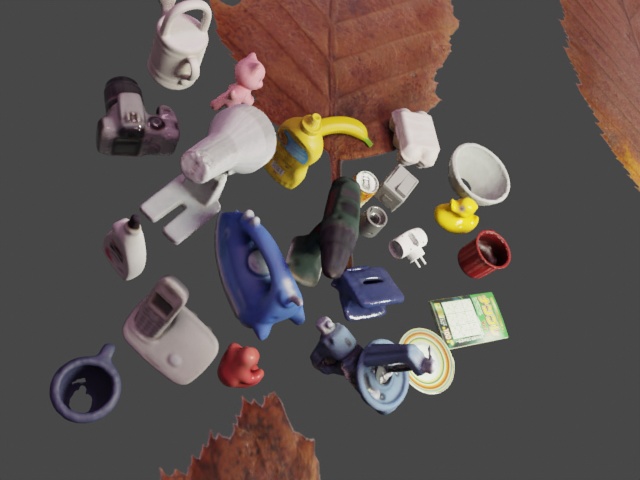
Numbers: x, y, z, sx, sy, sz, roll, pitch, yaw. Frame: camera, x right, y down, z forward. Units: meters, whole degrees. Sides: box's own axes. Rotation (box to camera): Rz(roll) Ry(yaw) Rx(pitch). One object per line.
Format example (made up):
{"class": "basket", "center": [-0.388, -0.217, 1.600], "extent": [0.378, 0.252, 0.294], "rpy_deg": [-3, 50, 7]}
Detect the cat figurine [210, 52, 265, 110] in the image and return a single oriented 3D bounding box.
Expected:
{"class": "cat figurine", "center": [-0.159, -0.322, 1.178], "extent": [0.067, 0.117, 0.128], "rpy_deg": [35, 55, -6]}

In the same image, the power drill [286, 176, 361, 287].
{"class": "power drill", "center": [0.010, 0.004, 1.040], "extent": [0.076, 0.208, 0.230], "rpy_deg": [24, 57, -14]}

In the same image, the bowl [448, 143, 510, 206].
{"class": "bowl", "center": [0.370, -0.147, 1.384], "extent": [0.168, 0.074, 0.167], "rpy_deg": [12, 60, -21]}

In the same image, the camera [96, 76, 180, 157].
{"class": "camera", "center": [-0.337, -0.234, 1.052], "extent": [0.143, 0.100, 0.137], "rpy_deg": [-3, 67, -28]}

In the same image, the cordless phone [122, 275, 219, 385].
{"class": "cordless phone", "center": [-0.216, 0.134, 0.872], "extent": [0.147, 0.184, 0.094], "rpy_deg": [40, 54, -3]}

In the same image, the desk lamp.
{"class": "desk lamp", "center": [-0.190, -0.120, 0.999], "extent": [0.118, 0.213, 0.203], "rpy_deg": [43, 54, -1]}

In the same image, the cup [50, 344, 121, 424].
{"class": "cup", "center": [-0.334, 0.211, 0.827], "extent": [0.092, 0.094, 0.118], "rpy_deg": [27, 56, -12]}

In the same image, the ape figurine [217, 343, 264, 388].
{"class": "ape figurine", "center": [-0.126, 0.202, 0.940], "extent": [0.076, 0.092, 0.078], "rpy_deg": [-18, 74, -33]}

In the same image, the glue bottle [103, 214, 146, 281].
{"class": "glue bottle", "center": [-0.303, 0.001, 0.903], "extent": [0.078, 0.173, 0.037], "rpy_deg": [50, 54, 4]}

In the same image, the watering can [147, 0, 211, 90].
{"class": "watering can", "center": [-0.274, -0.398, 1.112], "extent": [0.173, 0.193, 0.101], "rpy_deg": [46, 54, 1]}

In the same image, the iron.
{"class": "iron", "center": [-0.107, 0.034, 1.006], "extent": [0.119, 0.141, 0.258], "rpy_deg": [-19, 75, -33]}

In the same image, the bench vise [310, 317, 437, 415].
{"class": "bench vise", "center": [0.084, 0.209, 0.965], "extent": [0.208, 0.219, 0.121], "rpy_deg": [27, 56, -12]}

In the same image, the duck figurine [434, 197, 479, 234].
{"class": "duck figurine", "center": [0.326, -0.063, 1.311], "extent": [0.105, 0.086, 0.077], "rpy_deg": [18, 58, -18]}

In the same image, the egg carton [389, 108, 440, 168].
{"class": "egg carton", "center": [0.222, -0.242, 1.361], "extent": [0.107, 0.069, 0.150], "rpy_deg": [2, 64, -26]}

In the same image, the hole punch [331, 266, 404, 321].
{"class": "hole punch", "center": [0.092, 0.095, 1.107], "extent": [0.109, 0.091, 0.101], "rpy_deg": [-5, 68, -29]}
